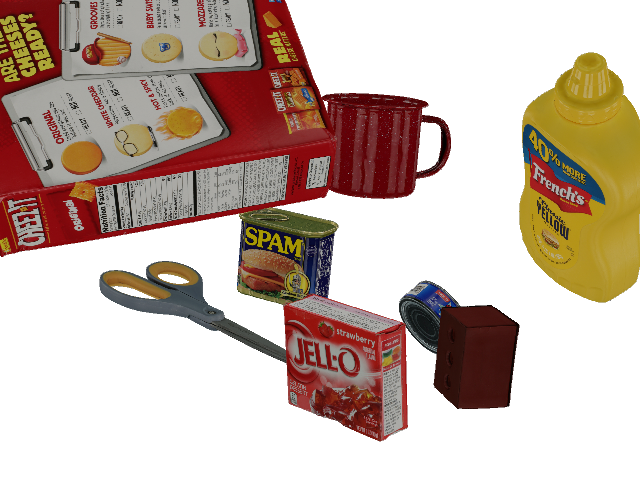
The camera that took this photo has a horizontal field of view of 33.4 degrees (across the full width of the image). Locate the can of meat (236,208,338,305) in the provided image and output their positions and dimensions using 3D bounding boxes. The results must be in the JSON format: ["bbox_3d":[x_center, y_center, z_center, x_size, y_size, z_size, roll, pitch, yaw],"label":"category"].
[{"bbox_3d":[-0.037,0.018,1.099,0.102,0.084,0.057,14,18,27],"label":"can of meat"}]

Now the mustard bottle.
[{"bbox_3d":[0.173,-0.047,0.705,0.058,0.191,0.096,-29,53,-14],"label":"mustard bottle"}]

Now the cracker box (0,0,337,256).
[{"bbox_3d":[-0.114,-0.088,0.689,0.213,0.164,0.072,-11,-33,-12],"label":"cracker box"}]

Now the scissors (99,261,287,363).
[{"bbox_3d":[-0.088,0.056,0.889,0.202,0.016,0.096,16,24,18],"label":"scissors"}]

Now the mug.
[{"bbox_3d":[0.057,-0.083,0.940,0.117,0.081,0.093,1,14,-10],"label":"mug"}]

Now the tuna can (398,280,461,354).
[{"bbox_3d":[0.132,0.091,1.248,0.033,0.086,0.086,-37,17,-24],"label":"tuna can"}]

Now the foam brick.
[{"bbox_3d":[0.134,0.101,0.926,0.051,0.078,0.053,-2,17,-19],"label":"foam brick"}]

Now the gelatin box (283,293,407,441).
[{"bbox_3d":[0.015,0.081,0.692,0.030,0.073,0.089,-18,23,-41],"label":"gelatin box"}]
